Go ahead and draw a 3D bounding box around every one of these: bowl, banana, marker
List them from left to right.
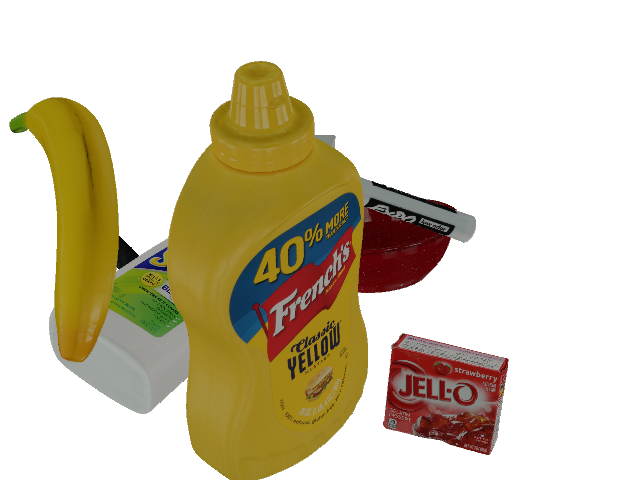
[{"bbox_3d":[-0.148,-0.023,0.643,0.037,0.198,0.070,8,-45,-34],"label":"banana"},{"bbox_3d":[0.054,0.008,1.010,0.162,0.055,0.162,-7,18,2],"label":"bowl"},{"bbox_3d":[0.046,-0.025,0.694,0.121,0.020,0.020,18,-7,-21],"label":"marker"}]

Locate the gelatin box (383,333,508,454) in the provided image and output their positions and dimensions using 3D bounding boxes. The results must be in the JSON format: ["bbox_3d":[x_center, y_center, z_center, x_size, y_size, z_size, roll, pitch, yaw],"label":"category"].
[{"bbox_3d":[0.096,0.119,0.828,0.089,0.073,0.030,12,22,19],"label":"gelatin box"}]

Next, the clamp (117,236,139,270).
[{"bbox_3d":[-0.174,0.030,1.037,0.120,0.039,0.171,-4,38,7],"label":"clamp"}]

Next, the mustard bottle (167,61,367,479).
[{"bbox_3d":[-0.021,0.011,0.460,0.058,0.192,0.096,30,48,35],"label":"mustard bottle"}]

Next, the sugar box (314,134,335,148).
[{"bbox_3d":[-0.009,-0.027,1.241,0.048,0.176,0.093,2,21,8],"label":"sugar box"}]

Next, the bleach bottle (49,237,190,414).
[{"bbox_3d":[-0.088,0.024,0.840,0.103,0.068,0.250,29,47,20],"label":"bleach bottle"}]
